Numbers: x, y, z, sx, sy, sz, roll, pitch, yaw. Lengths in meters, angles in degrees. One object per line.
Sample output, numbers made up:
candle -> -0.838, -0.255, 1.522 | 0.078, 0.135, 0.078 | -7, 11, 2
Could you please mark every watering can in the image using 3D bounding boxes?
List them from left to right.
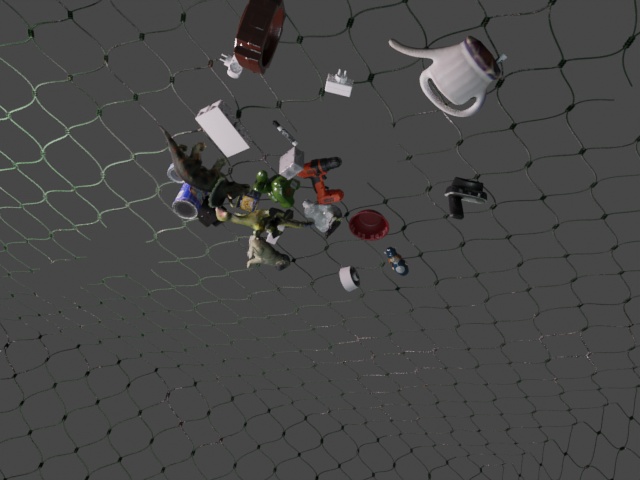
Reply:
watering can -> 0.386, -0.521, 1.537 | 0.221, 0.344, 0.106 | -34, 22, 36

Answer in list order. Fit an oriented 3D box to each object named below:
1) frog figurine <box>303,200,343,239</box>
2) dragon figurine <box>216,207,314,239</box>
frog figurine -> 0.006, -0.104, 2.063 | 0.124, 0.161, 0.134 | -36, -25, -27
dragon figurine -> -0.235, -0.086, 2.033 | 0.244, 0.122, 0.410 | 15, 7, 38
